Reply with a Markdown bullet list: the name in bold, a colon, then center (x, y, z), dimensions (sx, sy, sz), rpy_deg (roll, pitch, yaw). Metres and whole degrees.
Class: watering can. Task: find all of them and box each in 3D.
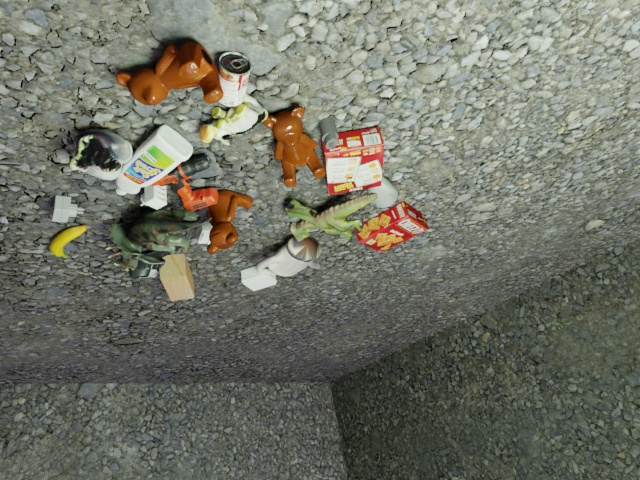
- **watering can**: center (-0.075, 0.067, 1.916), dimensions (0.348, 0.105, 0.221), rpy_deg (-3, 154, -45)

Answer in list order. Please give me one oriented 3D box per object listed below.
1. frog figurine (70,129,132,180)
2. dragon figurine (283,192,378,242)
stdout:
- **frog figurine**: center (-0.522, -0.207, 1.249), dimensions (0.137, 0.122, 0.160), rpy_deg (-19, -172, -4)
- **dragon figurine**: center (0.005, -0.082, 1.635), dimensions (0.242, 0.124, 0.403), rpy_deg (6, 156, -15)
